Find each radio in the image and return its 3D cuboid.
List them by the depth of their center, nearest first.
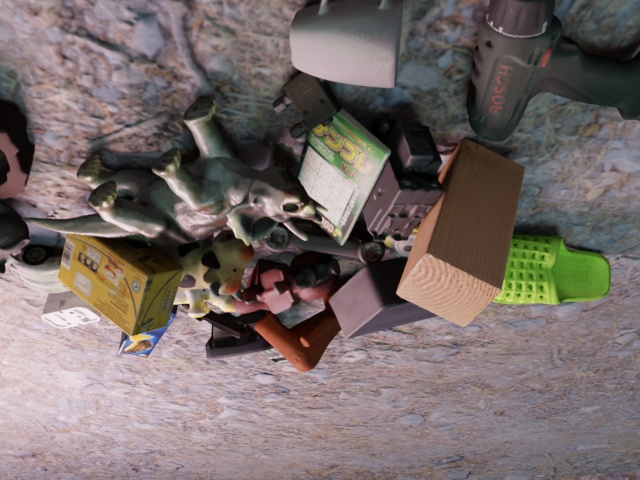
[{"bbox_3d":[0.136,0.082,0.838,0.229,0.073,0.131,-5,153,-36],"label":"radio"}]

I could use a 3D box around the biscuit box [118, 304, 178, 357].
[{"bbox_3d":[-0.317,0.148,0.989,0.059,0.063,0.202,16,141,-24],"label":"biscuit box"}]

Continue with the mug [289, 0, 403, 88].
[{"bbox_3d":[0.024,-0.200,0.518,0.107,0.081,0.109,3,148,9],"label":"mug"}]

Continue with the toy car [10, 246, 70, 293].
[{"bbox_3d":[-0.390,0.055,0.866,0.202,0.056,0.073,5,143,-9],"label":"toy car"}]

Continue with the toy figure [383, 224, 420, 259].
[{"bbox_3d":[0.174,-0.018,0.768,0.180,0.089,0.082,-7,128,-7],"label":"toy figure"}]

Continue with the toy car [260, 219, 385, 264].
[{"bbox_3d":[-0.002,-0.002,0.785,0.202,0.089,0.053,10,97,-11],"label":"toy car"}]

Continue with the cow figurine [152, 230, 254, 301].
[{"bbox_3d":[-0.184,0.038,0.782,0.195,0.127,0.085,-17,161,22],"label":"cow figurine"}]

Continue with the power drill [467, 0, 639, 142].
[{"bbox_3d":[0.259,-0.189,0.539,0.207,0.086,0.231,0,145,-8],"label":"power drill"}]

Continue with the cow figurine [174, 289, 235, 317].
[{"bbox_3d":[-0.205,0.077,0.885,0.167,0.098,0.068,1,175,-13],"label":"cow figurine"}]

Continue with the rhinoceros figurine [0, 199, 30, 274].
[{"bbox_3d":[-0.471,-0.002,0.758,0.190,0.073,0.112,-17,141,41],"label":"rhinoceros figurine"}]

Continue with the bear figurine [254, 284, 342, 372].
[{"bbox_3d":[0.001,0.127,0.930,0.132,0.196,0.120,40,172,11],"label":"bear figurine"}]

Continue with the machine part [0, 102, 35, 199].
[{"bbox_3d":[-0.432,-0.118,0.633,0.179,0.056,0.179,-1,145,-1],"label":"machine part"}]

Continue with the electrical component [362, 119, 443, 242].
[{"bbox_3d":[0.092,-0.079,0.648,0.058,0.115,0.134,-3,146,-20],"label":"electrical component"}]

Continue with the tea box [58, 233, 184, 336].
[{"bbox_3d":[-0.280,0.047,0.749,0.068,0.170,0.098,-11,127,-59],"label":"tea box"}]

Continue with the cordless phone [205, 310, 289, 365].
[{"bbox_3d":[-0.129,0.215,1.073,0.147,0.089,0.184,-12,146,14],"label":"cordless phone"}]

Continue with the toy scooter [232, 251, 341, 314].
[{"bbox_3d":[-0.039,0.064,0.807,0.184,0.075,0.135,-21,175,-22],"label":"toy scooter"}]

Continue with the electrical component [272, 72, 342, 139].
[{"bbox_3d":[-0.007,-0.156,0.598,0.094,0.021,0.063,-28,103,29],"label":"electrical component"}]

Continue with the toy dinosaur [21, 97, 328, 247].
[{"bbox_3d":[-0.177,-0.047,0.690,0.405,0.131,0.192,-14,138,28],"label":"toy dinosaur"}]

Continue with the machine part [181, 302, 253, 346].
[{"bbox_3d":[-0.188,0.142,0.961,0.139,0.039,0.084,29,157,0],"label":"machine part"}]
